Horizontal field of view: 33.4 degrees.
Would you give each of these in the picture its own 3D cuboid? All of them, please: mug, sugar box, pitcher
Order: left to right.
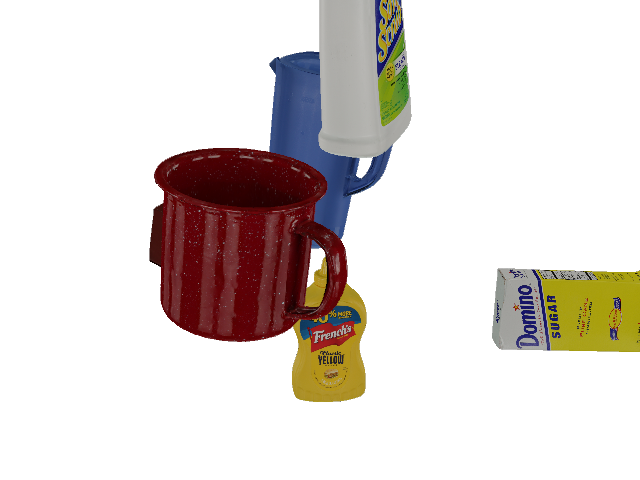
[{"bbox_3d":[-0.036,0.006,0.581,0.117,0.081,0.093,19,27,27],"label":"mug"},{"bbox_3d":[0.002,-0.114,1.383,0.144,0.243,0.149,1,23,-17],"label":"pitcher"},{"bbox_3d":[0.298,0.084,1.271,0.176,0.093,0.048,0,18,-4],"label":"sugar box"}]

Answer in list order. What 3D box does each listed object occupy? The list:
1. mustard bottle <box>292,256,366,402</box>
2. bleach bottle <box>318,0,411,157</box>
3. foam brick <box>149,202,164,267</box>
[{"bbox_3d":[0.012,0.112,1.380,0.096,0.192,0.058,-1,19,-5],"label":"mustard bottle"},{"bbox_3d":[0.033,-0.205,0.919,0.068,0.251,0.102,10,34,25],"label":"bleach bottle"},{"bbox_3d":[-0.090,0.001,0.847,0.078,0.051,0.052,26,34,24],"label":"foam brick"}]
